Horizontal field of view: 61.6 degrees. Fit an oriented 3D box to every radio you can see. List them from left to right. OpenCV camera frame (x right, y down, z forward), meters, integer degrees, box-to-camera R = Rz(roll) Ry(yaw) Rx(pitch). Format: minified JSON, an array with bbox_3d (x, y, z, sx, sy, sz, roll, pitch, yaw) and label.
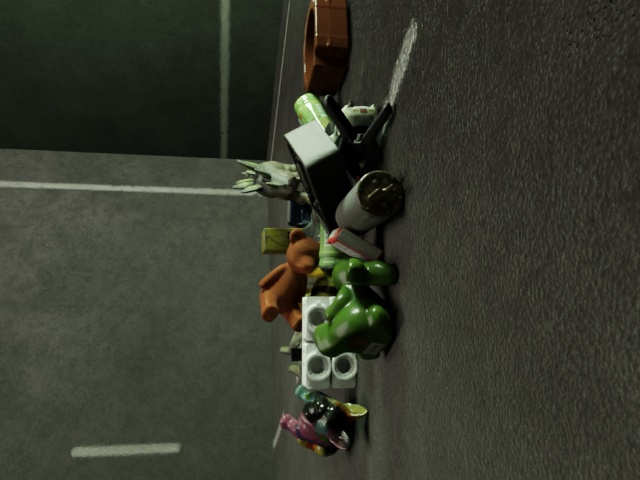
[{"bbox_3d":[0.008,-0.108,1.033,0.131,0.073,0.229,59,173,40],"label":"radio"}]

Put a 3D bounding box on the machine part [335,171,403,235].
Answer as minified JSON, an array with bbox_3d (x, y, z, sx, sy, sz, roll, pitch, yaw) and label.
[{"bbox_3d":[0.079,-0.057,0.904,0.243,0.079,0.079,131,139,-77],"label":"machine part"}]

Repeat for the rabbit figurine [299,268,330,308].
[{"bbox_3d":[-0.045,0.124,1.466,0.173,0.162,0.121,-60,-38,-73],"label":"rabbit figurine"}]

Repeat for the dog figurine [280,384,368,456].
[{"bbox_3d":[0.025,0.376,1.086,0.219,0.191,0.108,-11,38,56],"label":"dog figurine"}]

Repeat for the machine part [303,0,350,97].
[{"bbox_3d":[0.013,-0.470,1.315,0.201,0.087,0.201,118,152,-73],"label":"machine part"}]

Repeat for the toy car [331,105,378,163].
[{"bbox_3d":[0.059,-0.200,1.046,0.201,0.073,0.056,123,143,-71],"label":"toy car"}]

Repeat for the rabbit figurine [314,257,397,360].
[{"bbox_3d":[0.055,0.092,0.896,0.159,0.121,0.170,112,156,-47],"label":"rabbit figurine"}]

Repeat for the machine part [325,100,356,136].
[{"bbox_3d":[0.051,-0.233,1.136,0.084,0.039,0.139,48,152,6],"label":"machine part"}]

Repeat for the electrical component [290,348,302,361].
[{"bbox_3d":[-0.007,0.255,1.245,0.047,0.119,0.075,104,166,-54],"label":"electrical component"}]

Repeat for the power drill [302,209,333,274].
[{"bbox_3d":[-0.003,-0.004,1.369,0.207,0.086,0.232,108,163,-70],"label":"power drill"}]

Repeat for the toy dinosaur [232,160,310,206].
[{"bbox_3d":[-0.119,-0.155,1.368,0.471,0.198,0.105,-156,75,-77],"label":"toy dinosaur"}]

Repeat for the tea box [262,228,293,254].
[{"bbox_3d":[-0.083,0.005,1.563,0.098,0.170,0.068,145,124,-76],"label":"tea box"}]

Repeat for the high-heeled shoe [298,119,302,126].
[{"bbox_3d":[-0.006,-0.278,1.541,0.145,0.086,0.249,55,-136,-50],"label":"high-heeled shoe"}]

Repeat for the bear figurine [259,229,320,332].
[{"bbox_3d":[-0.051,0.086,1.202,0.195,0.120,0.132,-54,32,14],"label":"bear figurine"}]

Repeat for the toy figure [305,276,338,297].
[{"bbox_3d":[0.017,0.168,1.224,0.089,0.082,0.180,-40,34,41],"label":"toy figure"}]

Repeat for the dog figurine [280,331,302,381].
[{"bbox_3d":[-0.001,0.240,1.316,0.173,0.121,0.190,43,121,34],"label":"dog figurine"}]

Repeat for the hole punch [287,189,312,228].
[{"bbox_3d":[-0.035,-0.092,1.603,0.115,0.092,0.142,11,-105,-70],"label":"hole punch"}]
